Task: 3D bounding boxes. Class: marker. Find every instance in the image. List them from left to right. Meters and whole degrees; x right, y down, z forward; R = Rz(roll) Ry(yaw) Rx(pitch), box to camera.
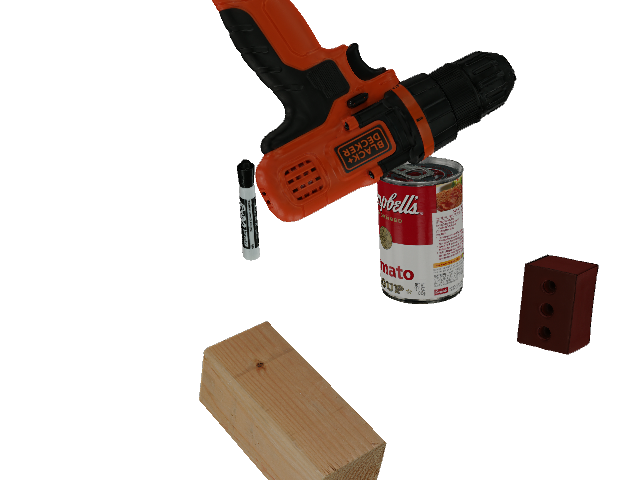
[{"bbox_3d":[-0.078,-0.033,1.151,0.020,0.121,0.020,-1,34,1],"label":"marker"}]

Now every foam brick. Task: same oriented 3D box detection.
[{"bbox_3d":[0.217,0.058,0.975,0.053,0.078,0.051,12,17,34],"label":"foam brick"}]

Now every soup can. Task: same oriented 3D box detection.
[{"bbox_3d":[0.080,-0.009,0.848,0.068,0.102,0.068,-3,21,1],"label":"soup can"}]

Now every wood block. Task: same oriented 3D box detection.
[{"bbox_3d":[-0.034,0.195,1.153,0.090,0.090,0.206,-22,50,-33],"label":"wood block"}]

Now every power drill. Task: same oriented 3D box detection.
[{"bbox_3d":[0.013,-0.129,0.676,0.184,0.187,0.057,-29,6,-10],"label":"power drill"}]
